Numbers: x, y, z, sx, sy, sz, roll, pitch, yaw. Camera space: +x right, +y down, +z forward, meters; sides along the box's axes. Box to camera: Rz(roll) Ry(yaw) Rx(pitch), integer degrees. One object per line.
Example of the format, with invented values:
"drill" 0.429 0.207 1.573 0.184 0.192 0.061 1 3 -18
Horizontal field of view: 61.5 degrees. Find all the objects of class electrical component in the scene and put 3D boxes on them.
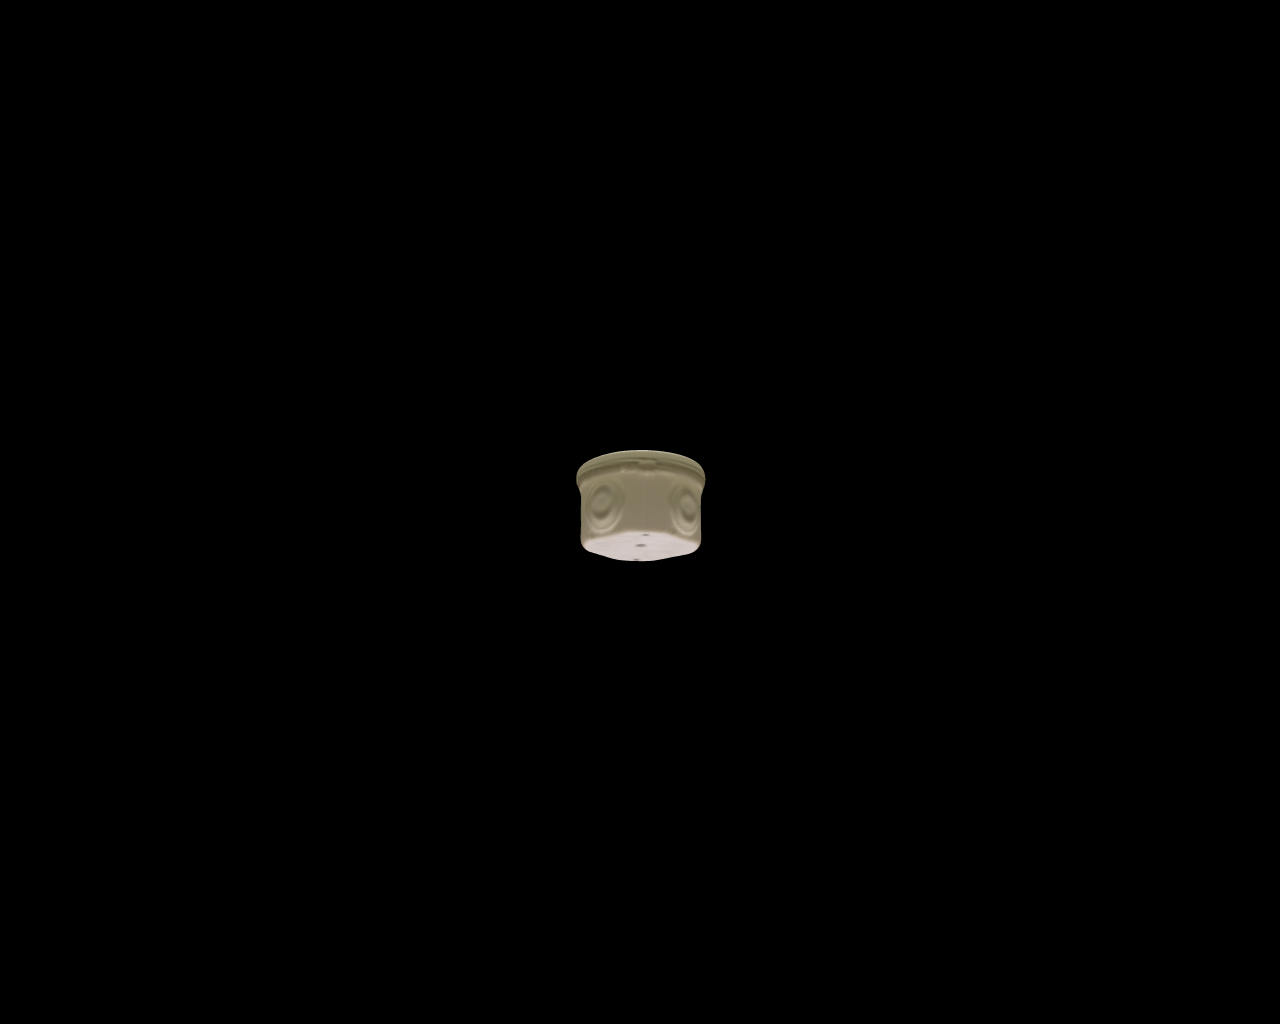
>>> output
"electrical component" 0.001 -0.003 0.650 0.080 0.051 0.080 0 -17 0
